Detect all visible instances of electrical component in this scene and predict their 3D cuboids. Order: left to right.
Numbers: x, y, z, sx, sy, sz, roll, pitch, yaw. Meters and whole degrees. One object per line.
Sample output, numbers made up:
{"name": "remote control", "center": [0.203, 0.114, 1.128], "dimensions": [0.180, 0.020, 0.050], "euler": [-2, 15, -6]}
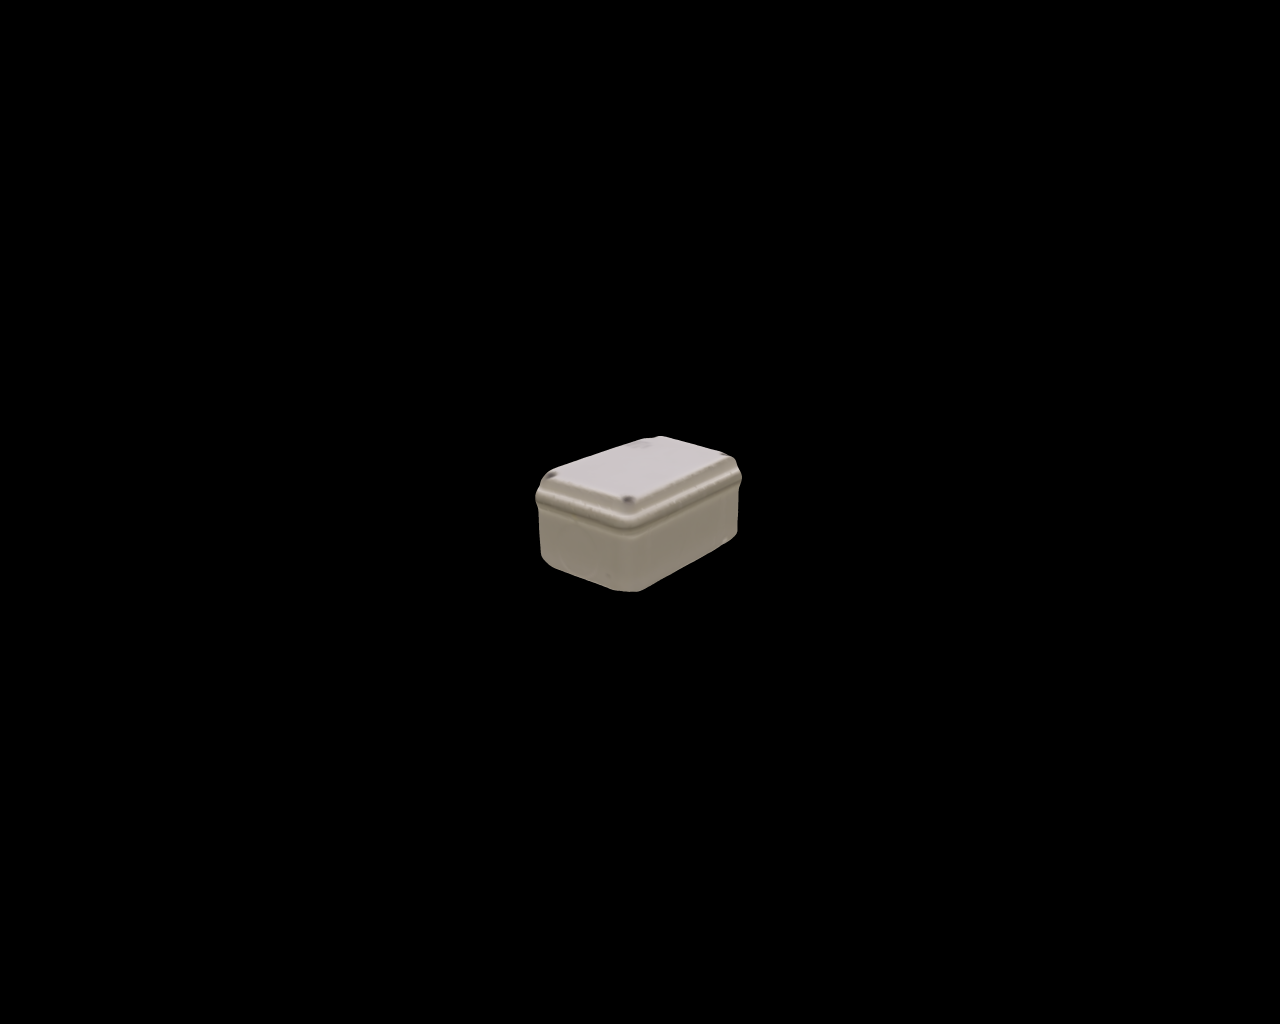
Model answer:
{"name": "electrical component", "center": [0.001, -0.003, 0.650], "dimensions": [0.078, 0.057, 0.113], "euler": [17, 28, 37]}
